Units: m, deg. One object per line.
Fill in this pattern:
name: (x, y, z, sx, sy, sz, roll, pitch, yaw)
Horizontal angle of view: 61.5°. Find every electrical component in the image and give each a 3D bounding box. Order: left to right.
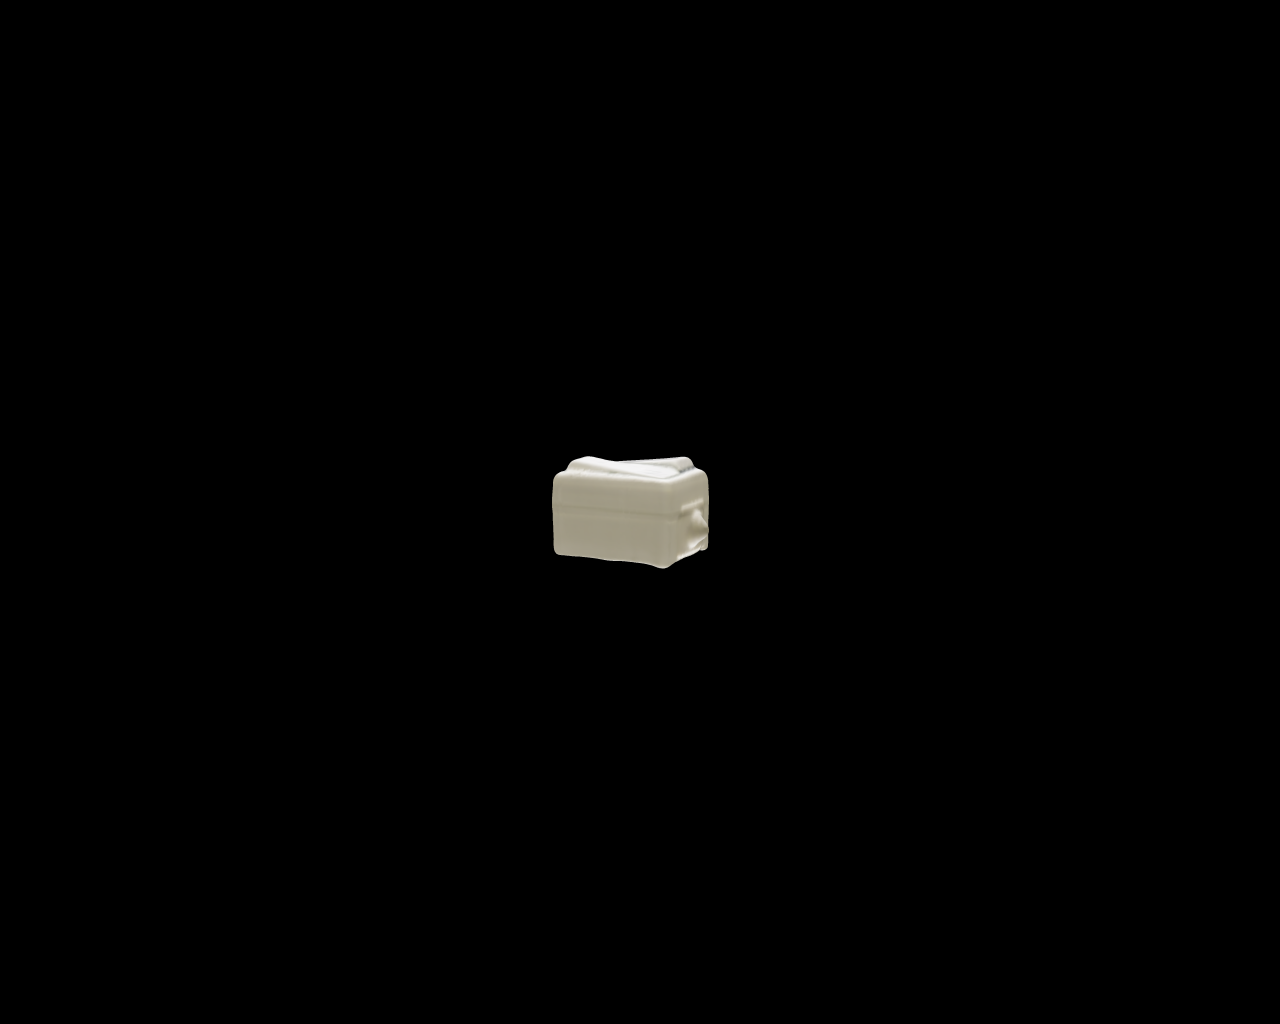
electrical component: (0.001, -0.003, 0.650, 0.096, 0.061, 0.062, 5, 12, 28)
